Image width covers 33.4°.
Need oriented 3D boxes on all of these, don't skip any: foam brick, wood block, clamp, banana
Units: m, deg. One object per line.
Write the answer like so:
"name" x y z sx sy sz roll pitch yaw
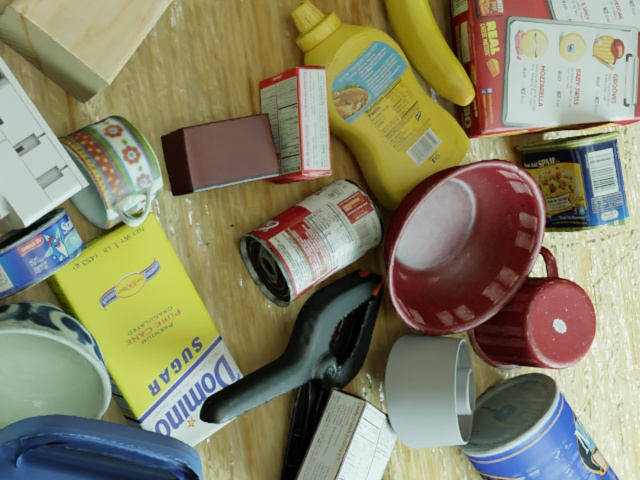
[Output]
"foam brick" -0.080 -0.068 0.854 0.078 0.053 0.051 -14 94 -27
"wood block" -0.146 -0.216 0.806 0.090 0.091 0.206 38 73 -19
"clamp" -0.011 0.103 0.864 0.210 0.036 0.164 -61 142 -19
"banana" 0.089 -0.211 0.934 0.037 0.070 0.198 -7 89 -56

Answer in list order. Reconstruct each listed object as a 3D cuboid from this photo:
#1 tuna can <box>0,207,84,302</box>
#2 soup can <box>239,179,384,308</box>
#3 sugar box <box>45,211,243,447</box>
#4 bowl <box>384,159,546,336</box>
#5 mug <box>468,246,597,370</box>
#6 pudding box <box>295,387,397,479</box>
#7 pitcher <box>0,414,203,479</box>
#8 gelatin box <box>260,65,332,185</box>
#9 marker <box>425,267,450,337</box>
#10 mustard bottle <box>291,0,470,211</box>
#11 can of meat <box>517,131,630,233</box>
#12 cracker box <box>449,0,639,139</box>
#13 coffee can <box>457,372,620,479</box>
"tuna can" -0.214 0.012 0.768 0.086 0.086 0.034 -34 105 -23
"soup can" -0.006 0.001 0.879 0.102 0.069 0.068 -32 102 -24
"sugar box" -0.131 0.076 0.828 0.093 0.048 0.176 -33 101 -24
"bowl" 0.111 -0.002 0.901 0.161 0.055 0.162 -15 123 -25
"mug" 0.195 0.062 0.966 0.093 0.082 0.117 6 85 -26
"pudding box" 0.019 0.187 0.878 0.090 0.039 0.113 44 64 -57
"pitcher" -0.207 0.189 0.739 0.242 0.145 0.149 20 74 -21
"gelatin box" -0.020 -0.092 0.872 0.030 0.073 0.089 -4 89 -27
"marker" 0.093 0.029 0.953 0.020 0.020 0.121 -19 96 -25
"mustard bottle" 0.041 -0.123 0.911 0.096 0.058 0.191 -45 107 -18
"can of meat" 0.233 -0.052 0.979 0.057 0.102 0.084 -13 96 -25
"cracker box" 0.228 -0.182 0.972 0.213 0.072 0.164 -6 92 -11
"coffee can" 0.201 0.204 0.953 0.102 0.103 0.140 -41 106 -21
